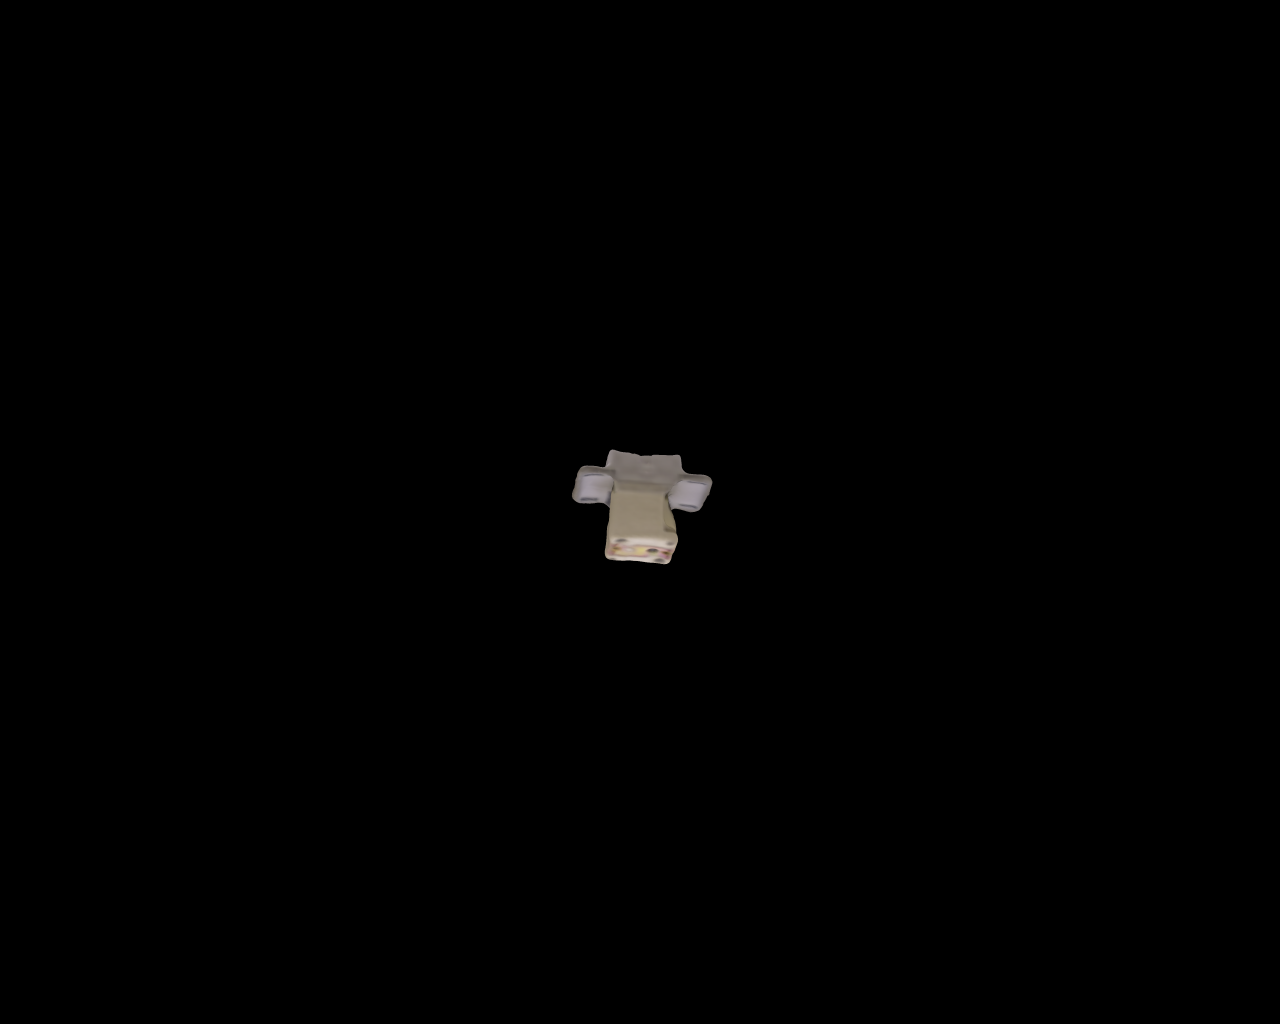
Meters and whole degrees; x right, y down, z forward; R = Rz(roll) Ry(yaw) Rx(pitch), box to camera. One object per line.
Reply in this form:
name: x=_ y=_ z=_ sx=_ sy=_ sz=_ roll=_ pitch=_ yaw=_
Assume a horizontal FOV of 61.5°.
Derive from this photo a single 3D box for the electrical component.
electrical component: x=0.001 y=-0.003 z=0.650 sx=0.081 sy=0.064 sz=0.042 roll=4 pitch=-28 yaw=-7
